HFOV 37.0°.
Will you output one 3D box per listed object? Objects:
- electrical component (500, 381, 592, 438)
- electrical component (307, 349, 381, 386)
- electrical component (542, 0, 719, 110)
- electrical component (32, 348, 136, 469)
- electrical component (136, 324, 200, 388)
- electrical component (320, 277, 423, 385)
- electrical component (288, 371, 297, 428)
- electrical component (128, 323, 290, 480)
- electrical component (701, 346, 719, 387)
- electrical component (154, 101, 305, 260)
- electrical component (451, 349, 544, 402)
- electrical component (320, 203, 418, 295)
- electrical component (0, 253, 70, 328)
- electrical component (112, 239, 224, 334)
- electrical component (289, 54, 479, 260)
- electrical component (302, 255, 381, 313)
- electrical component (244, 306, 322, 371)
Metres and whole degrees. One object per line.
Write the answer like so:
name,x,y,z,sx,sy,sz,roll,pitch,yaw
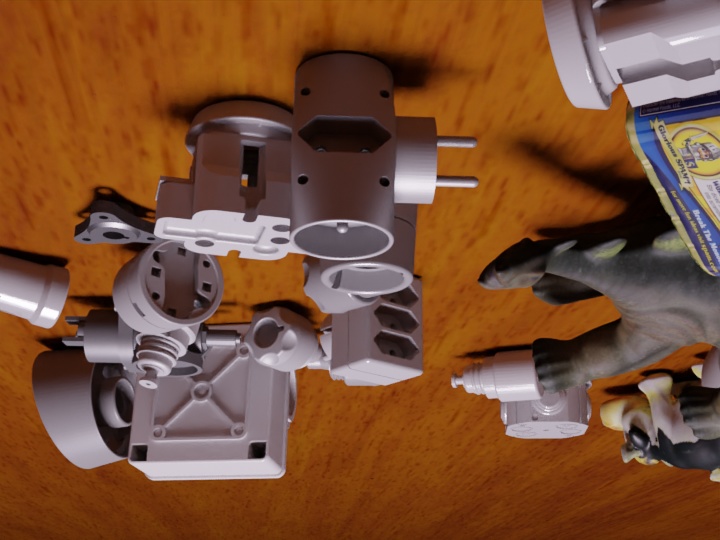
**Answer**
electrical component,0.157,0.112,0.915,0.080,0.051,0.080,1,160,0
electrical component,-0.009,0.065,0.808,0.062,0.043,0.043,-1,160,9
electrical component,0.097,-0.088,0.373,0.057,0.058,0.078,-11,157,22
electrical component,-0.216,0.108,0.858,0.064,0.099,0.099,-11,157,14
electrical component,-0.127,0.040,0.702,0.040,0.078,0.040,10,150,6
electrical component,0.000,0.041,0.708,0.047,0.065,0.077,16,154,-35
electrical component,-0.085,0.099,0.890,0.056,0.050,0.089,-2,160,9
electrical component,-0.111,0.099,0.810,0.109,0.108,0.056,-3,156,10
electrical component,0.290,0.071,0.744,0.099,0.099,0.064,-3,153,9
electrical component,-0.054,-0.042,0.501,0.078,0.057,0.058,6,159,-14
electrical component,0.112,0.085,0.862,0.078,0.040,0.040,-7,158,19
electrical component,0.004,-0.016,0.582,0.055,0.047,0.055,1,160,0
electrical component,-0.212,0.012,0.677,0.046,0.040,0.040,19,153,-27
electrical component,-0.118,0.011,0.650,0.055,0.055,0.047,14,159,-32
electrical component,0.011,-0.047,0.456,0.079,0.077,0.043,1,159,-2
electrical component,0.000,0.000,0.632,0.062,0.043,0.043,-17,153,36
electrical component,-0.050,0.052,0.774,0.043,0.043,0.062,-11,158,28
